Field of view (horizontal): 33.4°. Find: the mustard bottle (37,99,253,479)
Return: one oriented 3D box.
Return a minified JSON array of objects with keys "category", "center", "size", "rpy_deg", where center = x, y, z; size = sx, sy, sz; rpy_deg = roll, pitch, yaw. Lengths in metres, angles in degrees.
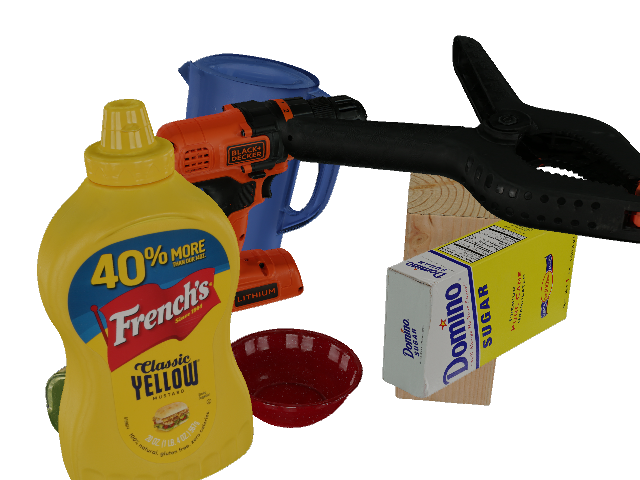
[{"category":"mustard bottle","center":[-0.085,0.027,0.516],"size":[0.096,0.192,0.058],"rpy_deg":[-12,23,-22]}]

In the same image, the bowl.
[{"category":"bowl","center":[-0.034,0.163,1.209],"size":[0.162,0.055,0.162],"rpy_deg":[2,26,-1]}]

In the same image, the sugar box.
[{"category":"sugar box","center":[0.120,0.041,0.784],"size":[0.048,0.093,0.175],"rpy_deg":[23,33,39]}]

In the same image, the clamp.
[{"category":"clamp","center":[0.092,-0.050,0.594],"size":[0.164,0.036,0.210],"rpy_deg":[-26,43,-28]}]

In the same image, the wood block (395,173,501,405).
[{"category":"wood block","center":[0.119,0.041,0.970],"size":[0.091,0.206,0.090],"rpy_deg":[4,34,6]}]

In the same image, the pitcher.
[{"category":"pitcher","center":[-0.075,-0.064,1.109],"size":[0.144,0.243,0.149],"rpy_deg":[0,23,-26]}]

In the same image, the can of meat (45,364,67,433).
[{"category":"can of meat","center":[-0.120,0.101,0.714],"size":[0.102,0.057,0.083],"rpy_deg":[10,22,22]}]

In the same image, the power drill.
[{"category":"power drill","center":[-0.050,-0.034,0.917],"size":[0.184,0.188,0.057],"rpy_deg":[-12,36,-21]}]
